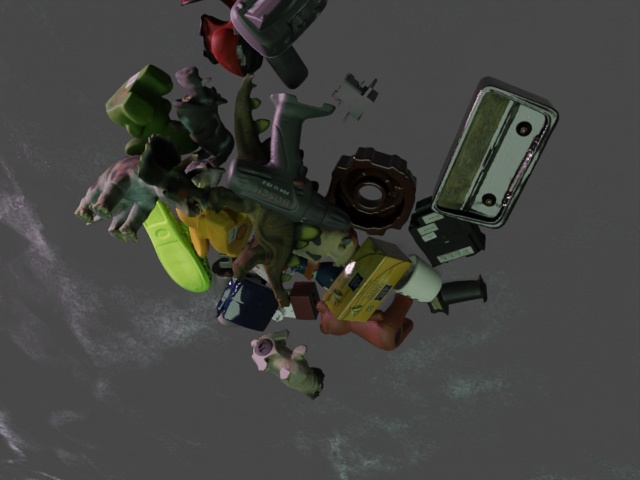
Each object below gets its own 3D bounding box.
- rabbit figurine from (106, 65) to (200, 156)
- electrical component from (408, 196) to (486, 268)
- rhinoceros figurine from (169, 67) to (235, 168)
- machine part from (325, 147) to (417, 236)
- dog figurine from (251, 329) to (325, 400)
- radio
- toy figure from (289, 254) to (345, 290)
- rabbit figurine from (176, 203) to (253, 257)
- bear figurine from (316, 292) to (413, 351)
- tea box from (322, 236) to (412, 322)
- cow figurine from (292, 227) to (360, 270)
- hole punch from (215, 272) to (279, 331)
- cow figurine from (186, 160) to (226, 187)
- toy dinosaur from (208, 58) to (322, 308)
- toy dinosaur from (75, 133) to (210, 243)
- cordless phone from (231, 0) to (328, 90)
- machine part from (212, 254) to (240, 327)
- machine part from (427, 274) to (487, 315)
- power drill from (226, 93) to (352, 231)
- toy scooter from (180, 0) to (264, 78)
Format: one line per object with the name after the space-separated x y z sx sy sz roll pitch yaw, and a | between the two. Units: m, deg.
-0.316 -0.214 1.024 0.159 0.121 0.170 -21 134 35 | rabbit figurine
0.238 -0.024 1.026 0.115 0.058 0.134 -20 119 29 | electrical component
-0.211 -0.222 0.985 0.073 0.112 0.190 25 152 35 | rhinoceros figurine
0.098 -0.091 1.020 0.179 0.056 0.179 9 129 11 | machine part
-0.084 0.332 1.407 0.173 0.121 0.190 34 160 35 | dog figurine
0.283 -0.136 0.886 0.131 0.073 0.229 19 122 2 | radio
0.000 0.070 1.181 0.155 0.064 0.057 23 167 5 | toy figure
-0.232 -0.045 1.150 0.173 0.122 0.162 27 142 14 | rabbit figurine
0.098 0.176 1.216 0.196 0.132 0.120 14 132 31 | bear figurine
0.095 0.083 1.091 0.098 0.068 0.169 13 118 -45 | tea box
-0.002 -0.003 1.110 0.195 0.085 0.127 24 137 -1 | cow figurine
-0.158 0.140 1.219 0.092 0.115 0.142 41 106 36 | hole punch
-0.275 -0.129 1.101 0.168 0.098 0.068 8 136 37 | cow figurine
-0.105 -0.083 0.998 0.199 0.105 0.470 -18 110 -9 | toy dinosaur
-0.358 -0.101 1.026 0.405 0.192 0.131 8 150 51 | toy dinosaur
-0.040 -0.336 0.857 0.089 0.146 0.184 40 177 34 | cordless phone
-0.212 0.125 1.284 0.079 0.079 0.242 11 129 10 | machine part
0.286 0.116 1.137 0.139 0.039 0.084 -18 111 32 | machine part
-0.034 -0.136 0.926 0.232 0.086 0.207 13 99 -14 | power drill
-0.166 -0.360 0.879 0.135 0.075 0.183 7 126 13 | toy scooter
